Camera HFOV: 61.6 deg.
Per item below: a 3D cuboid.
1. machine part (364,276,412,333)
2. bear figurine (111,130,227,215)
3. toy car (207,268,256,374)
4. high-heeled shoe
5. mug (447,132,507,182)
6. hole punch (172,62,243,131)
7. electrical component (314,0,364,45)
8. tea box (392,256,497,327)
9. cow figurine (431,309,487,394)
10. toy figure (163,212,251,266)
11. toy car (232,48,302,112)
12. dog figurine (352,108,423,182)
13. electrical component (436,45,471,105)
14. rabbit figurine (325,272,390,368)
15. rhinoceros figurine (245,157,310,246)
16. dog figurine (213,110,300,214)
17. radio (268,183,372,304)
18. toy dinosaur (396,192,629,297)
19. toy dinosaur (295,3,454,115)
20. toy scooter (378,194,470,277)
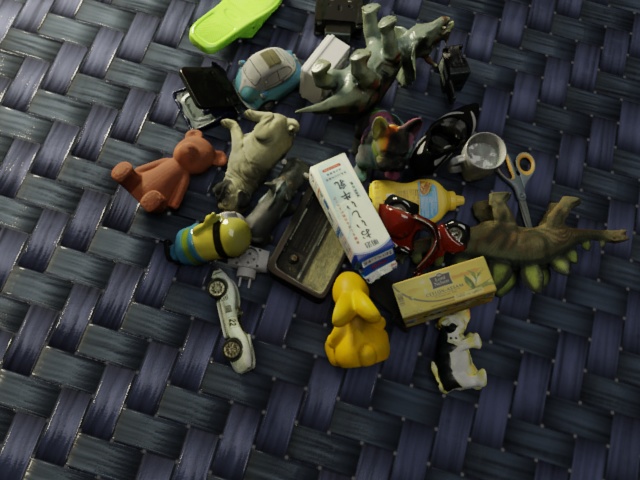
[{"bbox_3d":[0.136,0.113,1.050,0.139,0.039,0.084,40,81,7],"label":"machine part"},{"bbox_3d":[-0.288,-0.141,1.064,0.196,0.132,0.120,-43,84,-7],"label":"bear figurine"},{"bbox_3d":[-0.165,0.149,1.006,0.056,0.073,0.201,-15,75,-4],"label":"toy car"},{"bbox_3d":[0.265,-0.222,1.101,0.086,0.145,0.249,37,77,7],"label":"high-heeled shoe"},{"bbox_3d":[0.316,-0.157,1.103,0.110,0.107,0.081,-20,74,-4],"label":"mug"},{"bbox_3d":[-0.242,-0.299,1.143,0.116,0.092,0.142,-17,69,-39],"label":"hole punch"},{"bbox_3d":[0.044,-0.511,1.225,0.115,0.058,0.134,2,73,0],"label":"electrical component"},{"bbox_3d":[0.223,0.096,0.972,0.170,0.098,0.068,-18,69,4],"label":"tea box"},{"bbox_3d":[0.252,0.201,1.016,0.098,0.068,0.167,-8,73,1],"label":"cow figurine"},{"bbox_3d":[-0.210,0.006,1.017,0.180,0.082,0.089,-22,89,22],"label":"toy figure"},{"bbox_3d":[-0.107,-0.355,1.148,0.162,0.103,0.109,-30,78,-9],"label":"toy car"},{"bbox_3d":[0.131,-0.205,1.053,0.108,0.219,0.191,4,74,-5],"label":"dog figurine"},{"bbox_3d":[0.296,-0.358,1.180,0.048,0.074,0.119,-9,70,-5],"label":"electrical component"},{"bbox_3d":[0.058,0.141,0.973,0.122,0.162,0.173,-8,79,5],"label":"rabbit figurine"},{"bbox_3d":[-0.090,-0.078,1.060,0.073,0.112,0.190,34,83,10],"label":"rhinoceros figurine"},{"bbox_3d":[-0.122,-0.144,1.062,0.172,0.121,0.190,-10,71,40],"label":"dog figurine"},{"bbox_3d":[-0.002,-0.003,1.059,0.131,0.073,0.229,26,72,4],"label":"radio"},{"bbox_3d":[0.356,0.009,1.059,0.472,0.105,0.198,0,77,9],"label":"toy dinosaur"},{"bbox_3d":[0.100,-0.335,1.101,0.405,0.192,0.131,-47,47,-14],"label":"toy dinosaur"},{"bbox_3d":[0.180,0.002,1.019,0.184,0.075,0.135,26,99,18],"label":"toy scooter"}]
